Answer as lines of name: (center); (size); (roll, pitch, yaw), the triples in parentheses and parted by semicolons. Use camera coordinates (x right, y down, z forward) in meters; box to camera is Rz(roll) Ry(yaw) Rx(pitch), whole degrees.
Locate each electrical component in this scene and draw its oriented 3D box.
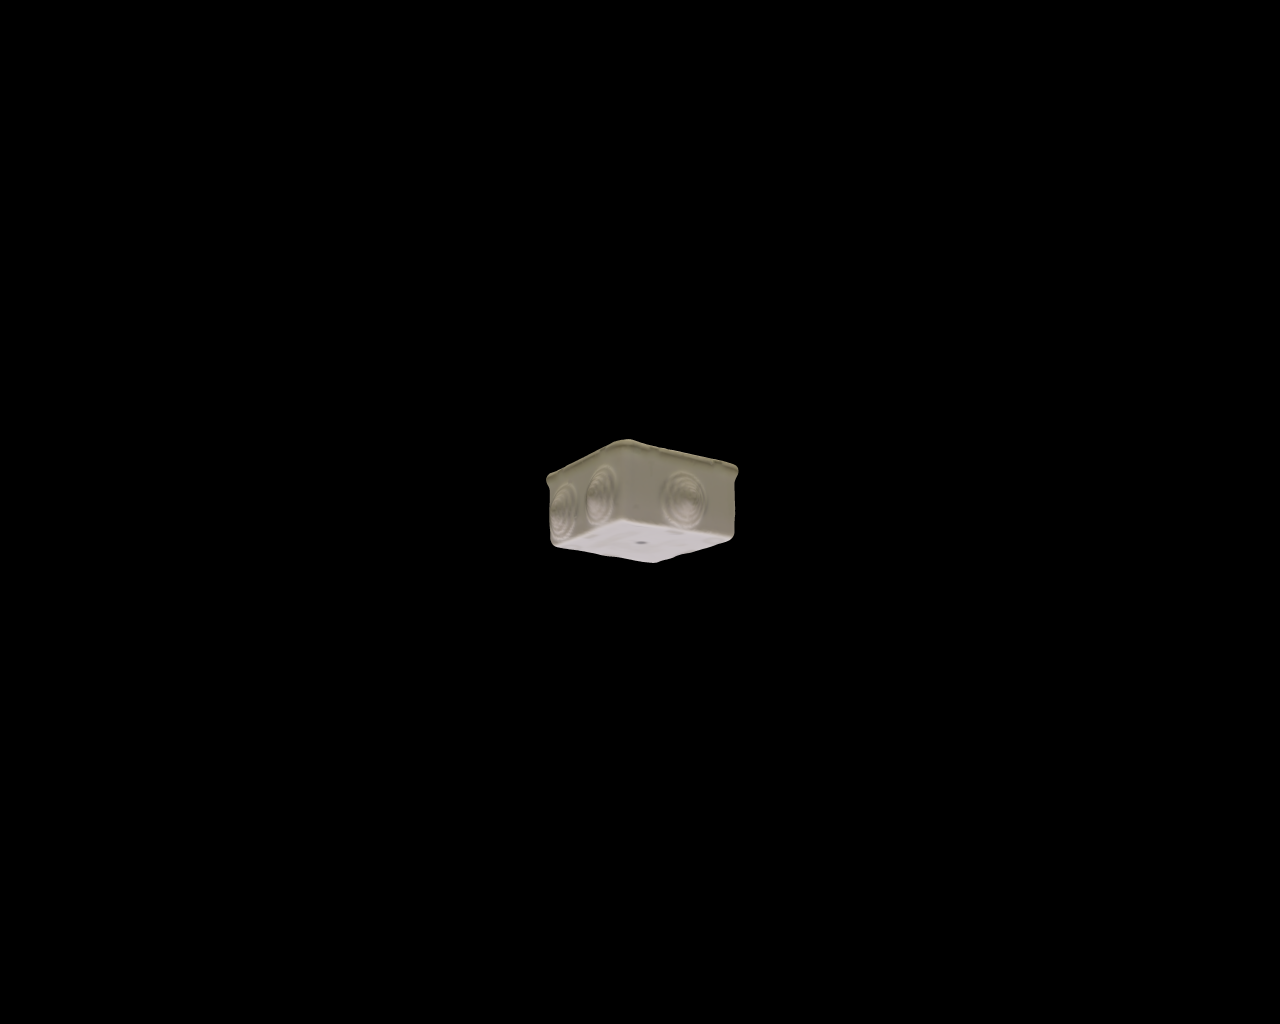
electrical component: (0.001, -0.003, 0.650); (0.100, 0.048, 0.099); (11, -19, -34)
